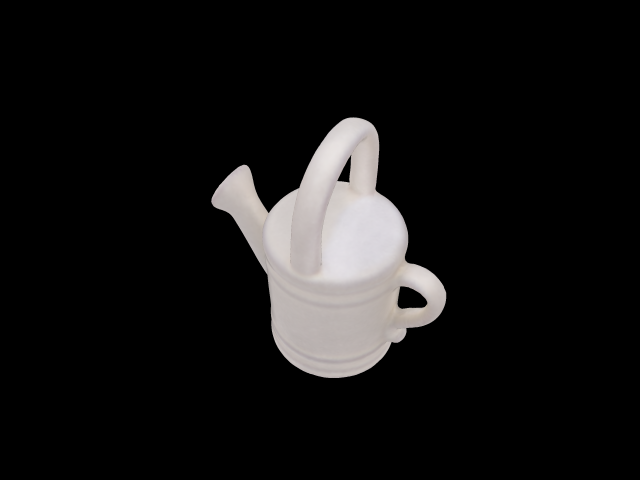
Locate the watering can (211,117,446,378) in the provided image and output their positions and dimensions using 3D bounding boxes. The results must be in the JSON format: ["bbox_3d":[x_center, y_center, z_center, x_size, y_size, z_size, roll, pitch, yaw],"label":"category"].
[{"bbox_3d":[0.003,0.003,0.399,0.172,0.194,0.101,7,47,6],"label":"watering can"}]
